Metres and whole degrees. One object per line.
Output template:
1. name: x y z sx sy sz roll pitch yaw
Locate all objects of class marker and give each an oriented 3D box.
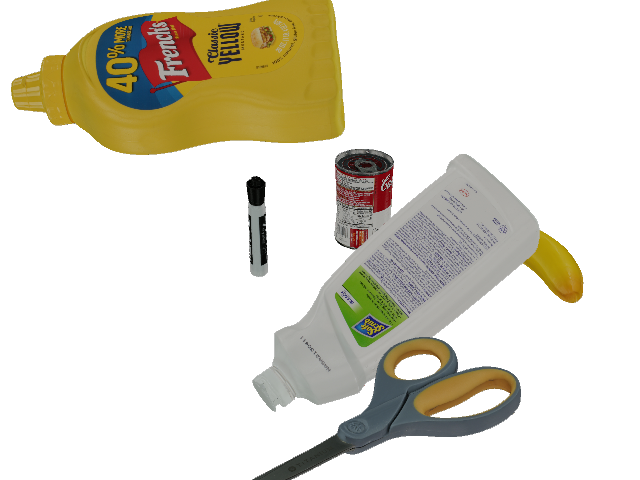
1. marker: -0.064 -0.014 1.077 0.020 0.121 0.020 0 40 -1

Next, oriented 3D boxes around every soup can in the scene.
1. soup can: 0.050 -0.047 1.252 0.068 0.102 0.068 1 28 0

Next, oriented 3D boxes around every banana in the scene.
1. banana: 0.191 0.011 1.039 0.069 0.037 0.198 -38 37 -22

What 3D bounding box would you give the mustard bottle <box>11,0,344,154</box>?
1. mustard bottle: -0.084 -0.094 0.624 0.191 0.096 0.058 -6 -36 1

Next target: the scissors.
1. scissors: 0.020 0.100 0.623 0.201 0.016 0.096 -12 31 -18

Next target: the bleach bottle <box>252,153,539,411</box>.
1. bleach bottle: 0.050 0.041 0.838 0.250 0.103 0.068 -36 -27 -15
